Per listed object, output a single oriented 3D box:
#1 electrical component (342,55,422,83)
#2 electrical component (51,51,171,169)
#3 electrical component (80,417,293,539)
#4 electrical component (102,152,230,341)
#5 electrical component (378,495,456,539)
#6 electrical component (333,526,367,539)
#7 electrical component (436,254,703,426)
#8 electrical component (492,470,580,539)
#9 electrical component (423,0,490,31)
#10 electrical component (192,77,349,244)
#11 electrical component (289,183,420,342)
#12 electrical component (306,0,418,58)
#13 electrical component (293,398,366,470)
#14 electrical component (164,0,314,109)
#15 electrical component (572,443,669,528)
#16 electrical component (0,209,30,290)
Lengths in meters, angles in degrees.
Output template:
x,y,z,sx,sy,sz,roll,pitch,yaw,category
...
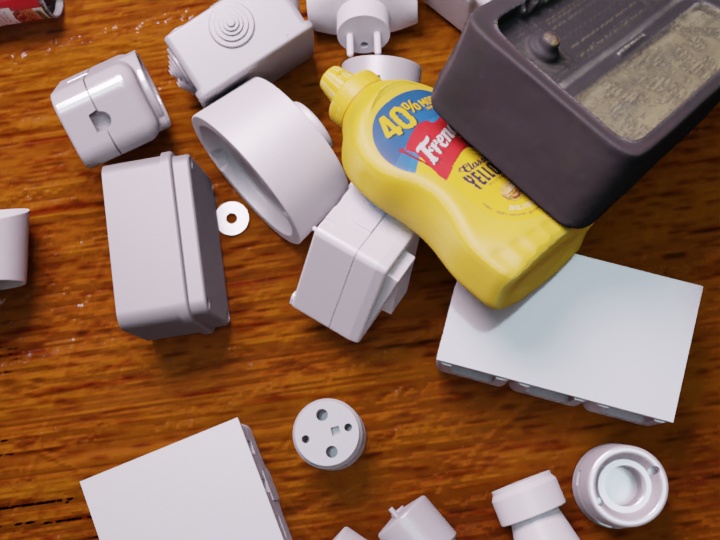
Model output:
x,y,z,sx,sy,sz,roll,pitch,yaw,category
0.014,-0.117,0.740,0.055,0.055,0.047,3,83,3,electrical component
-0.166,-0.110,0.725,0.059,0.095,0.053,-25,109,-2,electrical component
-0.089,0.201,0.680,0.105,0.060,0.186,-22,79,-2,electrical component
-0.127,-0.014,0.715,0.057,0.078,0.113,-9,79,4,electrical component
0.047,0.181,0.687,0.040,0.040,0.078,-40,80,-5,electrical component
0.006,0.198,0.686,0.078,0.040,0.040,33,82,8,electrical component
0.132,0.039,0.699,0.150,0.061,0.089,15,80,6,electrical component
0.113,0.161,0.686,0.045,0.045,0.055,-21,78,-1,electrical component
0.101,-0.221,0.744,0.057,0.078,0.113,42,84,12,electrical component
-0.053,-0.077,0.711,0.060,0.108,0.108,-41,80,-11,electrical component
0.000,0.000,0.701,0.061,0.096,0.061,30,49,8,electrical component
0.002,-0.179,0.751,0.077,0.043,0.079,-3,58,2,electrical component
-0.019,0.107,0.697,0.045,0.055,0.045,-1,79,3,electrical component
-0.081,-0.151,0.729,0.100,0.100,0.048,-34,90,-3,electrical component
0.167,0.138,0.686,0.055,0.047,0.055,-1,79,3,electrical component
-0.269,-0.014,0.714,0.099,0.099,0.064,-6,85,2,electrical component
